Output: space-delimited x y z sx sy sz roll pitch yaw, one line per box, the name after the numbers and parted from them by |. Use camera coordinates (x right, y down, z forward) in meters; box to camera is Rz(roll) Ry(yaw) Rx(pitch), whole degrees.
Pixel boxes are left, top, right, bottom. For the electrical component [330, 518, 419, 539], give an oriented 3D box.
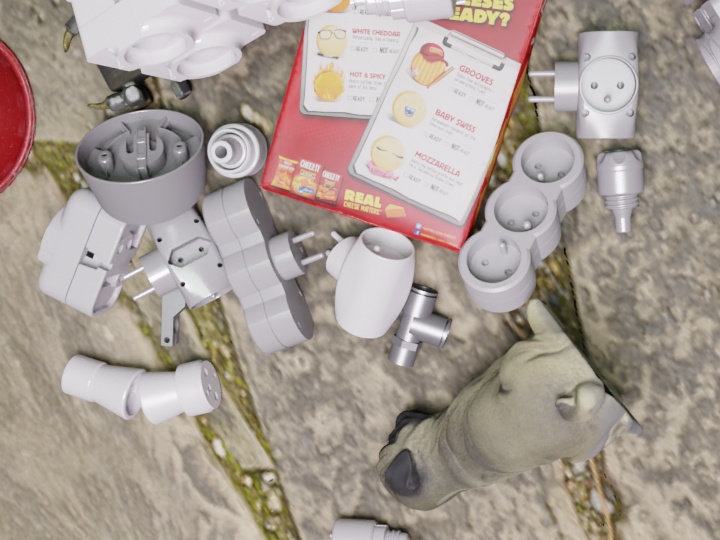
0.011 0.225 0.880 0.078 0.040 0.040 0 98 11 | electrical component

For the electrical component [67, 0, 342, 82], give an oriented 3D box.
-0.098 -0.197 0.754 0.186 0.105 0.060 -23 79 30 | electrical component

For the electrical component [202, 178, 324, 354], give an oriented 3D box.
-0.065 -0.008 0.856 0.074 0.052 0.138 -21 94 13 | electrical component

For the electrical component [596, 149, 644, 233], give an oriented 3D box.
0.196 -0.059 0.807 0.035 0.035 0.061 -4 99 12 | electrical component

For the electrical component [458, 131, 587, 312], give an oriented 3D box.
0.125 -0.029 0.806 0.052 0.073 0.138 23 73 25 | electrical component

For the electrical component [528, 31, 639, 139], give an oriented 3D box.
0.164 -0.136 0.796 0.079 0.044 0.077 1 98 9 | electrical component

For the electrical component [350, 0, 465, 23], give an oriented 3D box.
0.032 -0.191 0.744 0.078 0.040 0.040 -5 97 11 | electrical component

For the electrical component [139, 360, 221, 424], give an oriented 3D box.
-0.149 0.101 0.892 0.055 0.045 0.045 -14 95 12 | electrical component

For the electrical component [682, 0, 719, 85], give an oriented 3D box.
0.251 -0.195 0.740 0.060 0.105 0.186 -32 91 14 | electrical component

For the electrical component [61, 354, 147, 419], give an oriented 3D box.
-0.217 0.096 0.907 0.065 0.044 0.044 16 101 13 | electrical component

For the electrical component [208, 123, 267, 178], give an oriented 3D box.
-0.099 -0.093 0.845 0.043 0.062 0.043 2 98 11 | electrical component

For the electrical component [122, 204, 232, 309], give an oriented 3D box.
-0.152 -0.003 0.868 0.079 0.043 0.077 -28 86 -7 | electrical component

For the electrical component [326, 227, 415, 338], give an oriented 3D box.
0.000 0.000 0.844 0.079 0.043 0.077 43 131 32 | electrical component

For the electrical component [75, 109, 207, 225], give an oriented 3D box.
-0.168 -0.085 0.840 0.099 0.064 0.099 -1 54 2 | electrical component

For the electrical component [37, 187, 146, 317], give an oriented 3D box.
-0.222 -0.018 0.884 0.059 0.054 0.095 26 102 6 | electrical component
